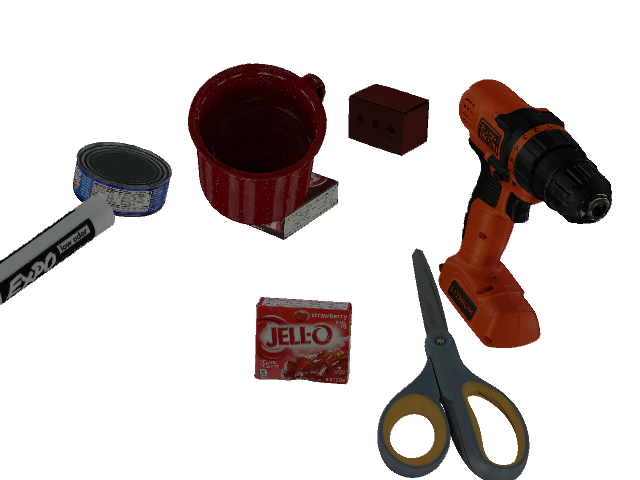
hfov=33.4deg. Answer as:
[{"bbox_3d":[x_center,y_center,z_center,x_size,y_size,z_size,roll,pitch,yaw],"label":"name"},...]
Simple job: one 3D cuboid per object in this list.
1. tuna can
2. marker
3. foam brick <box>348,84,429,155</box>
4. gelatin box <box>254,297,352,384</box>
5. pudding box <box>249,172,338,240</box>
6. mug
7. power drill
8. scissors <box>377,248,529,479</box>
[{"bbox_3d":[-0.180,-0.055,0.966,0.086,0.034,0.086,13,27,-7],"label":"tuna can"},{"bbox_3d":[-0.150,0.015,0.530,0.020,0.020,0.120,0,31,42],"label":"marker"},{"bbox_3d":[0.076,-0.136,1.194,0.078,0.053,0.051,22,37,34],"label":"foam brick"},{"bbox_3d":[-0.016,0.094,0.998,0.089,0.073,0.030,3,14,5],"label":"gelatin box"},{"bbox_3d":[-0.045,-0.051,1.328,0.090,0.039,0.113,21,40,32],"label":"pudding box"},{"bbox_3d":[-0.038,-0.071,0.755,0.093,0.117,0.081,35,-24,12],"label":"mug"},{"bbox_3d":[0.154,-0.011,0.833,0.057,0.188,0.184,-4,33,-18],"label":"power drill"},{"bbox_3d":[0.061,0.077,0.672,0.096,0.016,0.202,-14,41,-14],"label":"scissors"}]
